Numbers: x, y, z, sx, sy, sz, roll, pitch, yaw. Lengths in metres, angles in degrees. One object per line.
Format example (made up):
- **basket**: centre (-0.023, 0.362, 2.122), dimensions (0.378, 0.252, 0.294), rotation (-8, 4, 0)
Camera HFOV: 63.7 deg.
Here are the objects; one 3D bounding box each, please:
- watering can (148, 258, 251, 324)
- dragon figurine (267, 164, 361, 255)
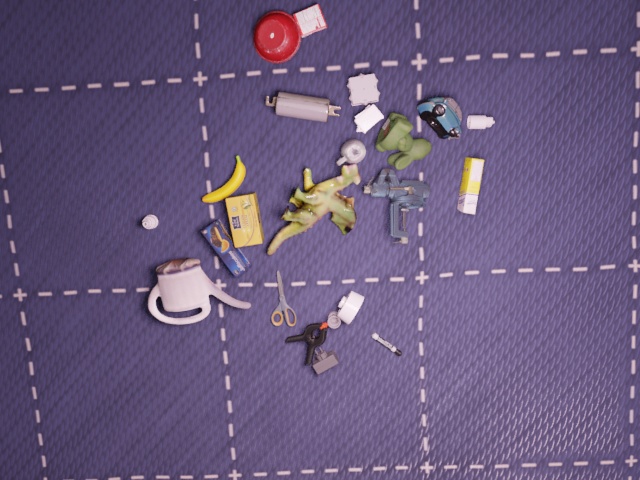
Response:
- **watering can**: centre (-0.418, 0.166, 1.737), dimensions (0.347, 0.223, 0.105), rotation (-10, 8, 4)
- **dragon figurine**: centre (0.005, -0.086, 1.699), dimensions (0.242, 0.404, 0.124), rotation (23, 21, -9)
